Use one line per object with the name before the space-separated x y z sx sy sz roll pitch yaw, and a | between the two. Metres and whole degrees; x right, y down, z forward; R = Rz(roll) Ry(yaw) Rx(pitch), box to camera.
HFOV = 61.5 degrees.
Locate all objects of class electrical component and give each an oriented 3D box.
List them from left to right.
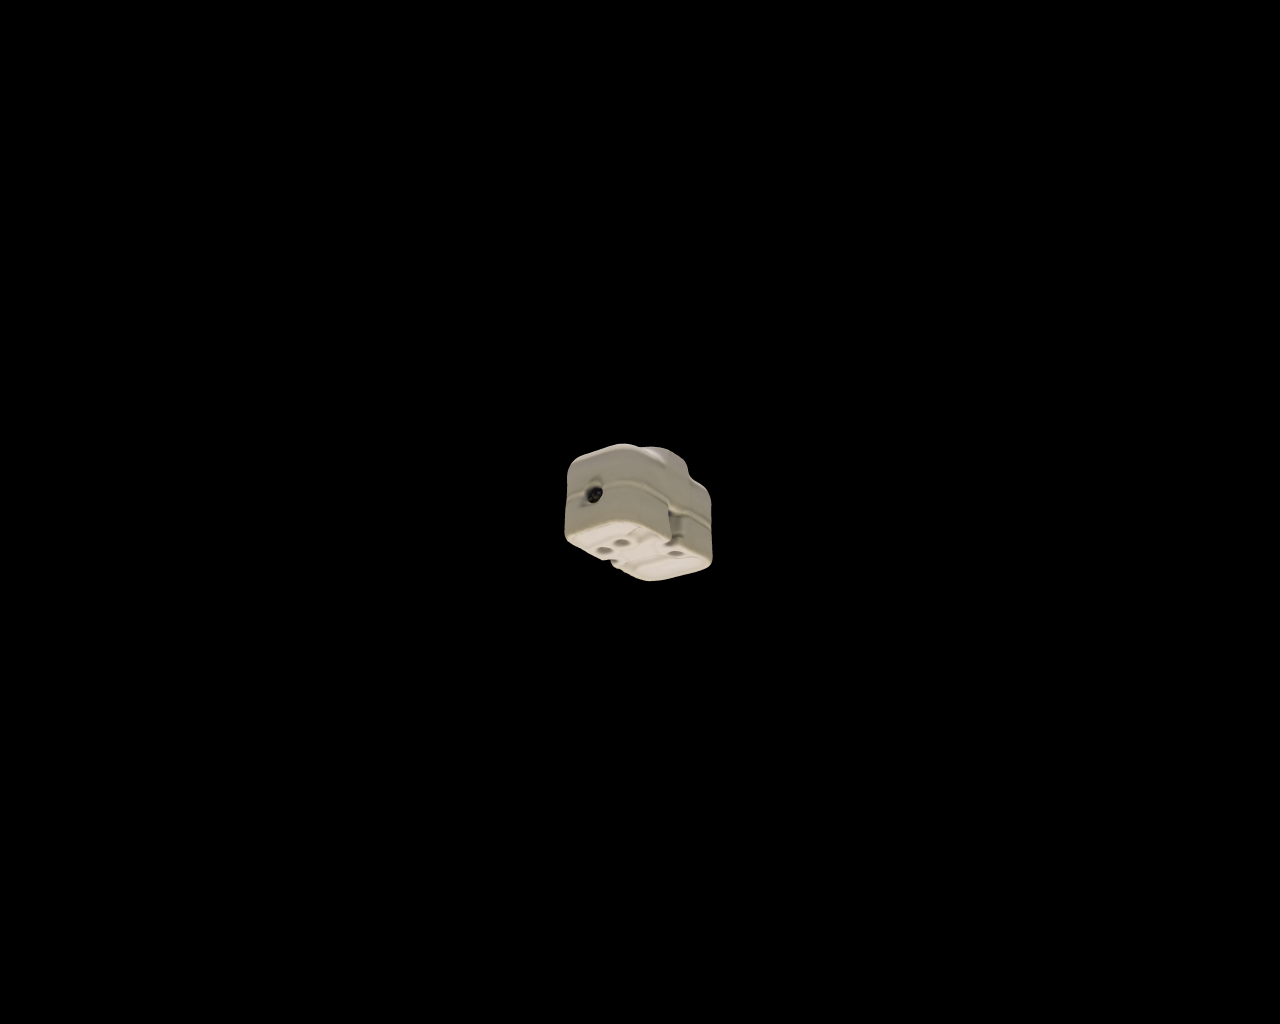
electrical component | 0.001 -0.003 0.650 0.053 0.059 0.095 -17 -29 33
